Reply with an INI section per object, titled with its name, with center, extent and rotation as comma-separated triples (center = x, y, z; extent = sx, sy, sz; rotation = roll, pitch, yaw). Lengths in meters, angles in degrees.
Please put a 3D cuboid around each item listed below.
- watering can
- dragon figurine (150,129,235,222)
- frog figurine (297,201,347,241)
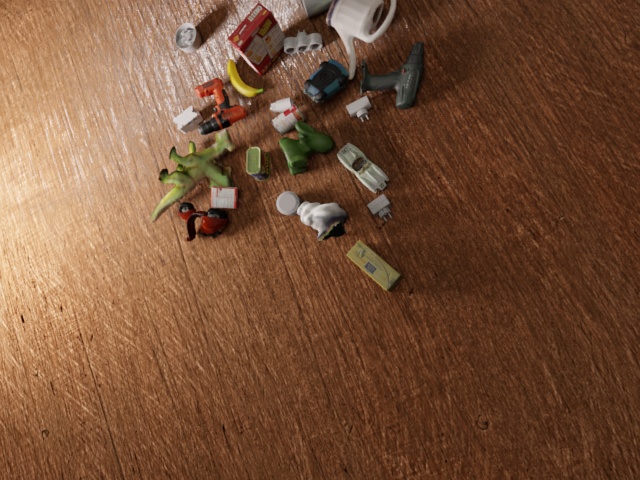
[watering can]
center = 0.116, -0.739, 1.774
extent = 0.226, 0.103, 0.348
rotation = 31, 90, 19
[dragon figurine]
center = -0.427, -0.210, 1.828
extent = 0.243, 0.122, 0.409
rotation = 24, 95, 10
[frog figurine]
center = 0.005, -0.084, 1.674
extent = 0.139, 0.120, 0.162
rotation = -27, 61, -24
